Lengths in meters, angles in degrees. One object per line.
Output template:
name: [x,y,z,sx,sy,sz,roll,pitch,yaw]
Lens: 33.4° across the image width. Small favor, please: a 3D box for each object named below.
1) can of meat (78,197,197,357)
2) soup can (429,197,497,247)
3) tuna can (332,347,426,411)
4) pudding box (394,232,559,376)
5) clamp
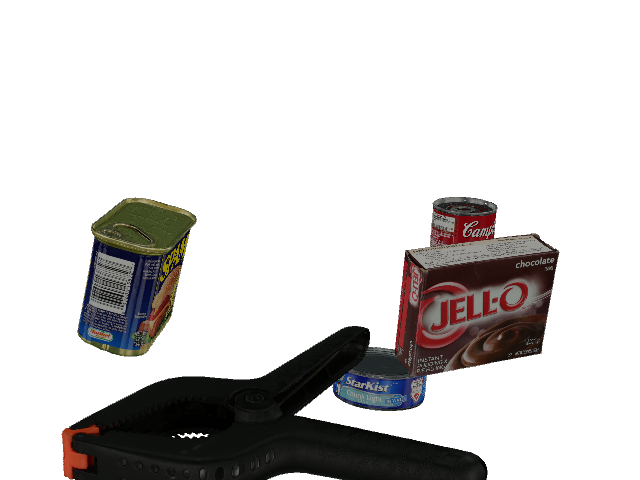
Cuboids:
can of meat: [-0.132,0.025,0.764,0.057,0.084,0.102,16,18,3]
soup can: [0.150,0.011,1.139,0.068,0.102,0.068,2,16,-1]
tuna can: [0.054,0.125,0.970,0.086,0.034,0.086,4,11,-1]
pudding box: [0.114,0.046,0.786,0.113,0.090,0.039,-9,31,-22]
clamp: [-0.034,0.096,0.586,0.209,0.036,0.165,-3,22,-14]
